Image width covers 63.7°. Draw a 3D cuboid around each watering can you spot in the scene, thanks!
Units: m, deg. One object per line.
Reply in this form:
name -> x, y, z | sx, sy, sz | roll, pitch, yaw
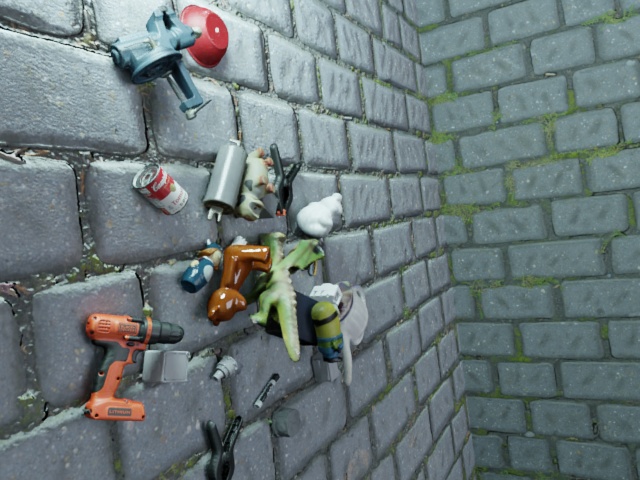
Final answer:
watering can -> 0.092, 0.290, 1.742 | 0.220, 0.103, 0.356 | 52, 41, -41

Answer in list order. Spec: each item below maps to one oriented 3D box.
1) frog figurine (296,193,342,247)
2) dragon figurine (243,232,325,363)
frog figurine -> 0.005, -0.081, 1.616 | 0.122, 0.157, 0.140 | 26, 20, -24
dragon figurine -> -0.077, 0.100, 1.304 | 0.121, 0.416, 0.242 | 30, 98, -39
